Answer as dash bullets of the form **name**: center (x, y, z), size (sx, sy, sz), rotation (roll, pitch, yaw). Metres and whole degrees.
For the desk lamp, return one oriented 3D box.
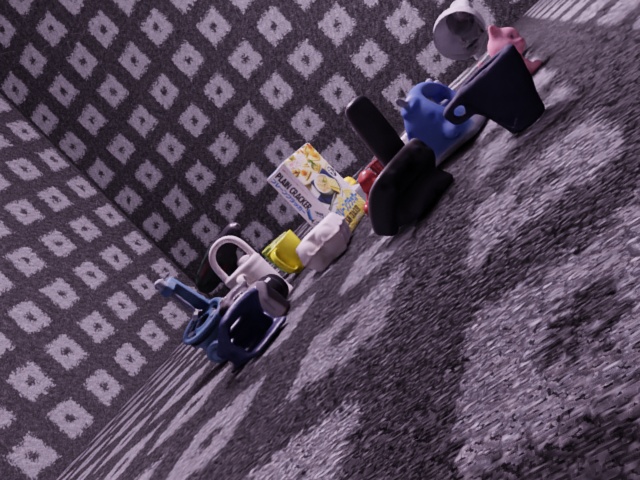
- **desk lamp**: center (0.381, -0.487, 1.390), size (0.117, 0.213, 0.203), rotation (-40, 7, 40)

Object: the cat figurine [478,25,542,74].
- **cat figurine**: center (0.337, -0.337, 1.051), size (0.128, 0.118, 0.067), rotation (-46, 5, -22)

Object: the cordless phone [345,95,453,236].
- **cordless phone**: center (0.085, -0.111, 0.826), size (0.148, 0.185, 0.094), rotation (-49, 7, -39)

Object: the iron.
- **iron**: center (0.221, -0.240, 1.057), size (0.118, 0.141, 0.259), rotation (-41, 6, 38)

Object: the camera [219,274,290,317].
- **camera**: center (-0.120, 0.116, 1.123), size (0.143, 0.101, 0.137), rotation (-39, 8, 49)

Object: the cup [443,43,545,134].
- **cup**: center (0.224, -0.172, 0.721), size (0.117, 0.095, 0.092), rotation (-43, 5, 12)

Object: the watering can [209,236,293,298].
- **watering can**: center (-0.162, 0.075, 1.260), size (0.101, 0.194, 0.172), rotation (-46, 5, -16)

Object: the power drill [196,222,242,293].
- **power drill**: center (-0.204, 0.087, 1.430), size (0.229, 0.208, 0.076), rotation (-41, 6, 33)

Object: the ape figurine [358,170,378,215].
- **ape figurine**: center (0.103, -0.086, 1.023), size (0.077, 0.092, 0.076), rotation (-40, 7, 40)

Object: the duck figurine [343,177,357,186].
- **duck figurine**: center (0.096, -0.137, 1.566), size (0.105, 0.086, 0.077), rotation (-49, 6, -39)

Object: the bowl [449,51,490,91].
- **bowl**: center (0.354, -0.354, 1.311), size (0.167, 0.075, 0.167), rotation (-44, 5, 5)

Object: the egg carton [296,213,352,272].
- **egg carton**: center (0.011, 0.004, 1.167), size (0.107, 0.069, 0.150), rotation (-43, 5, 16)

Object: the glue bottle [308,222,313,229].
- **glue bottle**: center (-0.022, -0.088, 1.611), size (0.078, 0.173, 0.037), rotation (-46, 5, -14)

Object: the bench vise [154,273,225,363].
- **bench vise**: center (-0.266, 0.161, 1.253), size (0.121, 0.220, 0.207), rotation (-45, 5, -7)

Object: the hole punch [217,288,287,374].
- **hole punch**: center (-0.129, 0.151, 0.961), size (0.101, 0.091, 0.109), rotation (-40, 7, 45)
